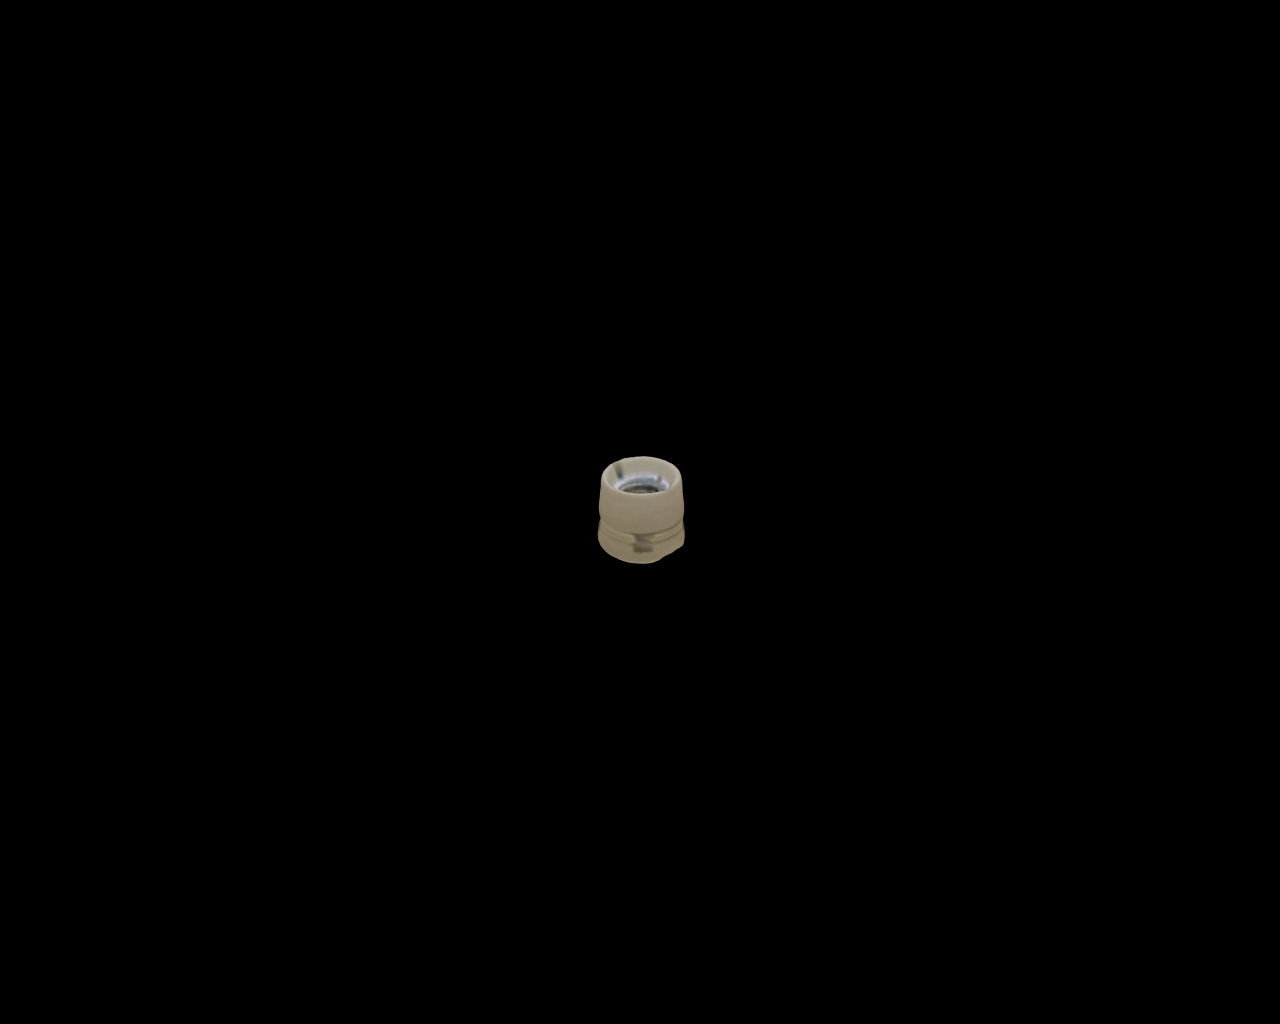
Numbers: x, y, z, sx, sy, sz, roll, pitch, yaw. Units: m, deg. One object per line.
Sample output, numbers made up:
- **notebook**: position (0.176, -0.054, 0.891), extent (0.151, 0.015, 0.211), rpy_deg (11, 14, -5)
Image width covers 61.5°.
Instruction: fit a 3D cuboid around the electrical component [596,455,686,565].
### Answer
- **electrical component**: position (0.001, -0.003, 0.650), extent (0.055, 0.047, 0.055), rpy_deg (0, 31, 0)
